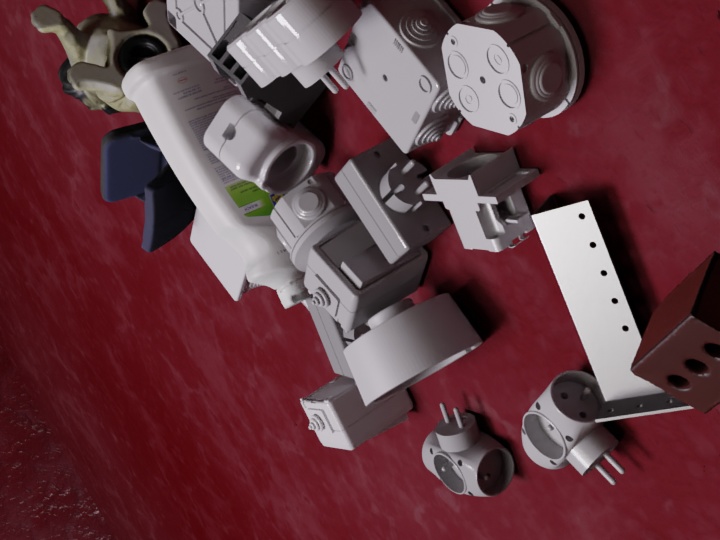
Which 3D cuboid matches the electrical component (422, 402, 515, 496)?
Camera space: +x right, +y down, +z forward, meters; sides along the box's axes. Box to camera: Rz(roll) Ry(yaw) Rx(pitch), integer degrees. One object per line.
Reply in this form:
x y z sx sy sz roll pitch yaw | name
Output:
0.089 0.152 0.942 0.077 0.044 0.079 11 126 55 | electrical component

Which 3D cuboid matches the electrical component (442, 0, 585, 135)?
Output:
0.092 -0.125 0.655 0.080 0.051 0.080 40 147 33 | electrical component

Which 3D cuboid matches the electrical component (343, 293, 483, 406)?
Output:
0.038 0.058 0.871 0.060 0.108 0.108 61 153 10 | electrical component

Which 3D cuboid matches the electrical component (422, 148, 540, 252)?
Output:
0.087 -0.048 0.749 0.081 0.042 0.063 10 127 57 | electrical component

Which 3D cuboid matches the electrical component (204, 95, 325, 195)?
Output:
-0.077 -0.103 0.911 0.059 0.095 0.053 44 107 28 | electrical component

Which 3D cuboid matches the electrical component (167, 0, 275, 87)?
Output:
-0.110 -0.227 0.885 0.109 0.056 0.108 45 149 27 | electrical component

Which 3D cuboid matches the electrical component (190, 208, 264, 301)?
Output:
-0.129 -0.030 1.121 0.099 0.048 0.099 52 152 15 | electrical component

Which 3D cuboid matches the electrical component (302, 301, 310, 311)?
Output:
-0.049 0.012 1.042 0.046 0.040 0.040 50 152 3 | electrical component

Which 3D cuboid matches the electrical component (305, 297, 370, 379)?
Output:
0.000 0.055 0.991 0.076 0.047 0.083 9 124 56 | electrical component

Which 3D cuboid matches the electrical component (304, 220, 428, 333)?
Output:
0.000 0.000 0.883 0.061 0.096 0.061 48 150 22 | electrical component

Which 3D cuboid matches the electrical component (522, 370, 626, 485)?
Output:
0.162 0.124 0.791 0.079 0.044 0.077 47 150 22 | electrical component

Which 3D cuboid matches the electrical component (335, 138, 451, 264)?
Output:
0.032 -0.060 0.824 0.083 0.047 0.076 57 152 5 | electrical component

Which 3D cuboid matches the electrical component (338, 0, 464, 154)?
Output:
0.034 -0.140 0.738 0.099 0.048 0.099 53 153 14 | electrical component

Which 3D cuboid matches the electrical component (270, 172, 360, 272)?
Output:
-0.033 -0.040 0.918 0.051 0.080 0.080 53 153 22 | electrical component

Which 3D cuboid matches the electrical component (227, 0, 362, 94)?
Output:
-0.036 -0.151 0.741 0.073 0.052 0.138 47 162 -16 | electrical component

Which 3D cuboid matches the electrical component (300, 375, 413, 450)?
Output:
-0.006 0.134 1.025 0.062 0.096 0.061 -8 110 61 | electrical component
